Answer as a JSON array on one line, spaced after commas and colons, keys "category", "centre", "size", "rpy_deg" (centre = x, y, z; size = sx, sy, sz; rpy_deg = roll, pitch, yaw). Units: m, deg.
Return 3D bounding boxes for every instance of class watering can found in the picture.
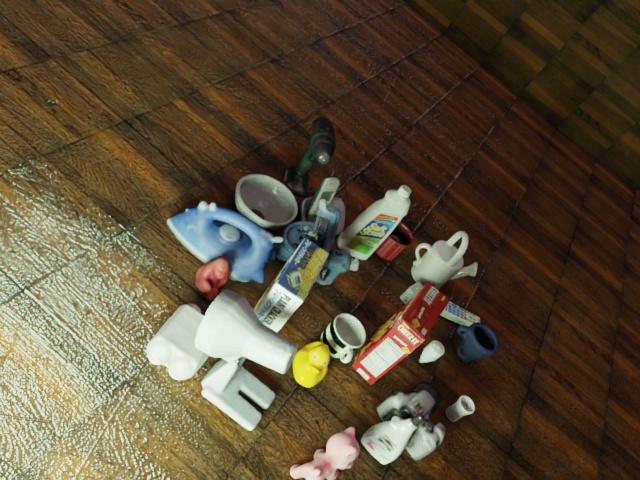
[{"category": "watering can", "centre": [0.350, 0.052, 1.572], "size": [0.173, 0.193, 0.101], "rpy_deg": [12, 47, -27]}]

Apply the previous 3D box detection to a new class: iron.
[{"category": "iron", "centre": [-0.208, -0.018, 1.277], "size": [0.258, 0.141, 0.119], "rpy_deg": [30, 41, -9]}]

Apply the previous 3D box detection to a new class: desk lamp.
[{"category": "desk lamp", "centre": [-0.142, 0.215, 1.056], "size": [0.203, 0.213, 0.118], "rpy_deg": [38, 41, 0]}]

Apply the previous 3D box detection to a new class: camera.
[{"category": "camera", "centre": [0.223, 0.378, 1.253], "size": [0.137, 0.100, 0.143], "rpy_deg": [-24, 69, -46]}]

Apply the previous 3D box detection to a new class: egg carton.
[{"category": "egg carton", "centre": [-0.257, 0.195, 1.102], "size": [0.107, 0.069, 0.150], "rpy_deg": [35, 41, -3]}]

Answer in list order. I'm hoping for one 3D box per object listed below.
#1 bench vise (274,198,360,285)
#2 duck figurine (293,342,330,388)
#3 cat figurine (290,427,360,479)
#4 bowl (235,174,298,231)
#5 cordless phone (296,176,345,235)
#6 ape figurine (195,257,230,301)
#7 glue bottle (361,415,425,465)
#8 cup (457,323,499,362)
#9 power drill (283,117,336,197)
[{"category": "bench vise", "centre": [0.011, -0.004, 1.362], "size": [0.208, 0.219, 0.121], "rpy_deg": [14, 46, -25]}, {"category": "duck figurine", "centre": [-0.007, 0.252, 1.216], "size": [0.077, 0.086, 0.104], "rpy_deg": [32, 41, -7]}, {"category": "cat figurine", "centre": [0.022, 0.409, 1.069], "size": [0.128, 0.117, 0.067], "rpy_deg": [-21, 67, -45]}, {"category": "bowl", "centre": [-0.144, -0.082, 1.433], "size": [0.168, 0.074, 0.167], "rpy_deg": [20, 44, -20]}, {"category": "cordless phone", "centre": [0.024, -0.091, 1.477], "size": [0.148, 0.185, 0.094], "rpy_deg": [-8, 58, -40]}, {"category": "ape figurine", "centre": [-0.223, 0.073, 1.222], "size": [0.078, 0.092, 0.076], "rpy_deg": [-11, 60, -41]}, {"category": "glue bottle", "centre": [0.153, 0.386, 1.141], "size": [0.078, 0.173, 0.037], "rpy_deg": [42, 41, 5]}, {"category": "cup", "centre": [0.386, 0.268, 1.476], "size": [0.118, 0.095, 0.092], "rpy_deg": [28, 42, -11]}, {"category": "power drill", "centre": [-0.021, -0.221, 1.546], "size": [0.076, 0.208, 0.229], "rpy_deg": [22, 43, -17]}]
